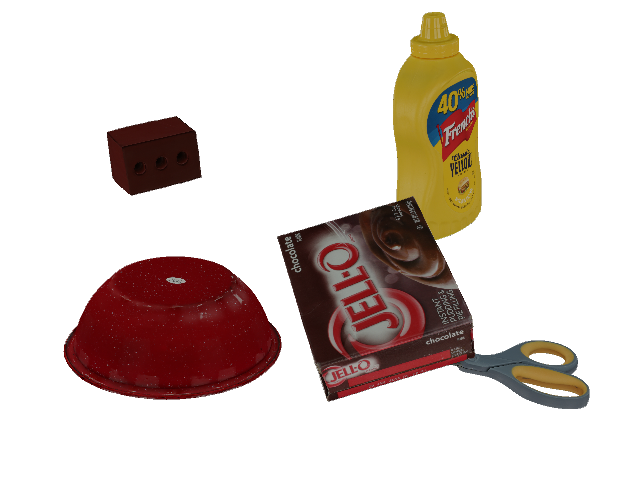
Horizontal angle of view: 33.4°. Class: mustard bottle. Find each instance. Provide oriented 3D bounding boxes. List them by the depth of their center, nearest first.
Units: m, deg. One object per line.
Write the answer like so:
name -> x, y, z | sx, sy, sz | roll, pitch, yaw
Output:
mustard bottle -> 0.102, -0.102, 0.931 | 0.058, 0.192, 0.096 | 16, 32, 39

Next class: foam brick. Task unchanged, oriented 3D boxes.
foam brick -> -0.166, -0.085, 1.061 | 0.078, 0.053, 0.051 | -17, 31, -22

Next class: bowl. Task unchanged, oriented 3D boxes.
bowl -> -0.108, 0.054, 0.789 | 0.162, 0.055, 0.162 | 2, 22, -1

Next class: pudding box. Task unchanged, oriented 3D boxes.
pudding box -> 0.030, 0.032, 0.628 | 0.090, 0.039, 0.113 | -16, 42, -4

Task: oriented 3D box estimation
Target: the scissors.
scissors -> 0.149, 0.104, 0.976 | 0.202, 0.016, 0.096 | 17, 31, 18
